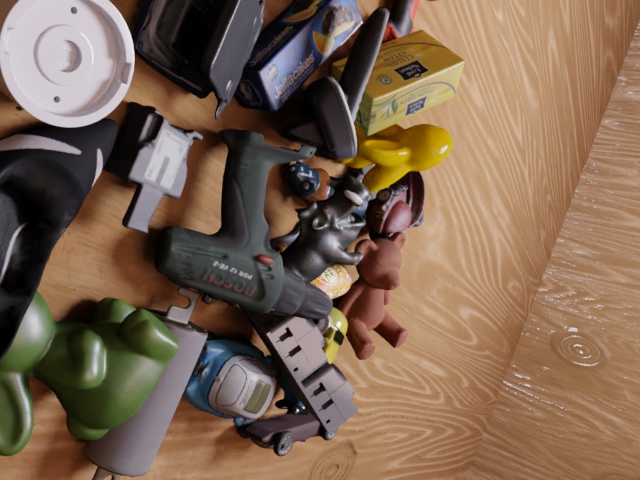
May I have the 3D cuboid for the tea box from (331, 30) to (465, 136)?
[{"bbox_3d":[0.109,-0.228,0.770,0.170,0.098,0.068,-28,149,-23],"label":"tea box"}]

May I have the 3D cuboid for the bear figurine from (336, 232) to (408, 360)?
[{"bbox_3d":[0.104,0.091,0.933,0.120,0.132,0.195,-9,136,-36],"label":"bear figurine"}]

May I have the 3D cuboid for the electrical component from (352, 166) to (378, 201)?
[{"bbox_3d":[0.078,-0.098,0.898,0.063,0.021,0.094,67,30,-22],"label":"electrical component"}]

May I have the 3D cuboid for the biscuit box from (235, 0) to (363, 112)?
[{"bbox_3d":[-0.028,-0.241,0.659,0.203,0.063,0.059,-53,142,-26],"label":"biscuit box"}]

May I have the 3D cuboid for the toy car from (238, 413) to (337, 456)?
[{"bbox_3d":[-0.050,0.311,0.879,0.202,0.089,0.053,13,92,-58],"label":"toy car"}]

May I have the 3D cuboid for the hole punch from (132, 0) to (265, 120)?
[{"bbox_3d":[-0.118,-0.208,0.541,0.115,0.092,0.142,64,44,-84],"label":"hole punch"}]

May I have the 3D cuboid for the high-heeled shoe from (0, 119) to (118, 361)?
[{"bbox_3d":[-0.221,-0.009,0.417,0.249,0.145,0.086,-53,144,-23],"label":"high-heeled shoe"}]

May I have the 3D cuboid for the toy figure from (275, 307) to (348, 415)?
[{"bbox_3d":[-0.015,0.194,0.884,0.089,0.082,0.180,31,75,-68],"label":"toy figure"}]

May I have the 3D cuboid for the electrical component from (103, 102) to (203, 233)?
[{"bbox_3d":[-0.174,-0.070,0.545,0.074,0.048,0.119,20,89,-57],"label":"electrical component"}]

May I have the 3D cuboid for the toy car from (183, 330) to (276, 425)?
[{"bbox_3d":[-0.112,0.187,0.717,0.109,0.103,0.161,-63,148,-13],"label":"toy car"}]

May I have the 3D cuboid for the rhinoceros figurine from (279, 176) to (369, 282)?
[{"bbox_3d":[-0.002,-0.002,0.739,0.112,0.073,0.190,38,94,-34],"label":"rhinoceros figurine"}]

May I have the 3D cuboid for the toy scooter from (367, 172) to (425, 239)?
[{"bbox_3d":[0.149,-0.074,0.992,0.184,0.075,0.135,-28,128,-50],"label":"toy scooter"}]

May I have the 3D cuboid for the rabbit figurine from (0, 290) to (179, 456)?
[{"bbox_3d":[-0.250,0.103,0.494,0.170,0.121,0.159,41,78,-36],"label":"rabbit figurine"}]

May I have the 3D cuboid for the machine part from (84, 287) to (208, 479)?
[{"bbox_3d":[-0.195,0.170,0.609,0.079,0.079,0.243,34,77,-56],"label":"machine part"}]

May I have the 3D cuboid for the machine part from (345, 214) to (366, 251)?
[{"bbox_3d":[0.042,-0.025,0.889,0.084,0.039,0.139,47,58,-59],"label":"machine part"}]

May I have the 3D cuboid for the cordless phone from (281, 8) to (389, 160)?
[{"bbox_3d":[0.027,-0.196,0.682,0.147,0.089,0.184,-135,-112,-78],"label":"cordless phone"}]

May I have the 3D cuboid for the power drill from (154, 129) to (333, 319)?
[{"bbox_3d":[-0.067,-0.017,0.638,0.232,0.086,0.207,12,97,-26],"label":"power drill"}]

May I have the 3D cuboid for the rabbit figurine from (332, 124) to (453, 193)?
[{"bbox_3d":[0.107,-0.149,0.805,0.162,0.173,0.121,-47,144,-40],"label":"rabbit figurine"}]

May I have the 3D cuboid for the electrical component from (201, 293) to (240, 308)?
[{"bbox_3d":[-0.107,0.042,0.708,0.078,0.045,0.102,22,84,-29],"label":"electrical component"}]

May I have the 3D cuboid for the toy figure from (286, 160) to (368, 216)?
[{"bbox_3d":[0.007,-0.071,0.788,0.154,0.064,0.057,18,110,-40],"label":"toy figure"}]
